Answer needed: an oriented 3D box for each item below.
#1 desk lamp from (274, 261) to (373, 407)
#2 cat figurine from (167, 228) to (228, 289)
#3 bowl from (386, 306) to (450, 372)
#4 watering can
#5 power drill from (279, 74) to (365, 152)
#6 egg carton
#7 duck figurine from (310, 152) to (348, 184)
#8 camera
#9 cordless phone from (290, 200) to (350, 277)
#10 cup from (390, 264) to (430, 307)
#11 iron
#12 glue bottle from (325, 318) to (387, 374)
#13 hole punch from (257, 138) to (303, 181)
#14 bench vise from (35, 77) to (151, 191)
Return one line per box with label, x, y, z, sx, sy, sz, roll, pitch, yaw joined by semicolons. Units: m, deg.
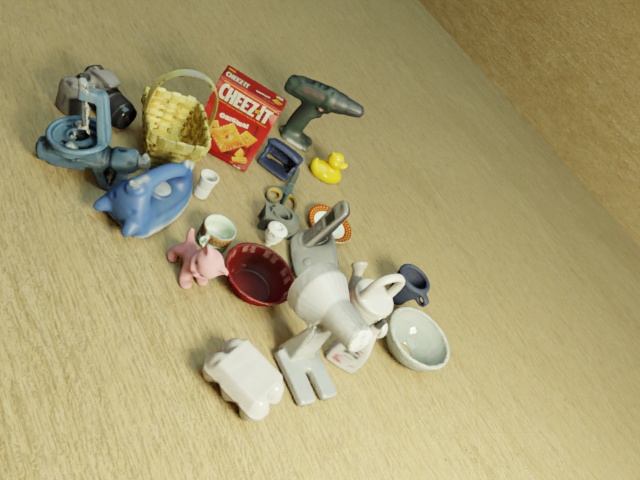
desk lamp;0.005;0.178;1.109;0.118;0.213;0.203;-4;55;-42
cat figurine;-0.237;0.035;1.132;0.067;0.117;0.127;-9;58;-44
bowl;0.214;0.242;1.331;0.168;0.074;0.167;23;40;-20
watering can;0.107;0.127;1.261;0.172;0.193;0.101;51;39;15
power drill;-0.016;-0.359;1.639;0.230;0.208;0.075;31;38;-10
egg carton;-0.137;0.251;1.036;0.150;0.069;0.107;44;38;6
duck figurine;0.030;-0.217;1.633;0.105;0.086;0.077;21;41;-22
camera;-0.492;-0.320;1.294;0.137;0.100;0.143;42;38;4
cordless phone;0.012;0.005;1.314;0.094;0.185;0.147;14;44;-29
cup;0.220;0.131;1.431;0.092;0.094;0.117;-1;53;-40
iron;-0.329;-0.110;1.184;0.118;0.141;0.259;42;38;5
glue bottle;0.084;0.208;1.177;0.078;0.173;0.037;31;38;-11
hole punch;-0.099;-0.232;1.538;0.109;0.091;0.101;36;38;-4
bench vise;-0.435;-0.214;1.137;0.208;0.219;0.121;7;48;-35
